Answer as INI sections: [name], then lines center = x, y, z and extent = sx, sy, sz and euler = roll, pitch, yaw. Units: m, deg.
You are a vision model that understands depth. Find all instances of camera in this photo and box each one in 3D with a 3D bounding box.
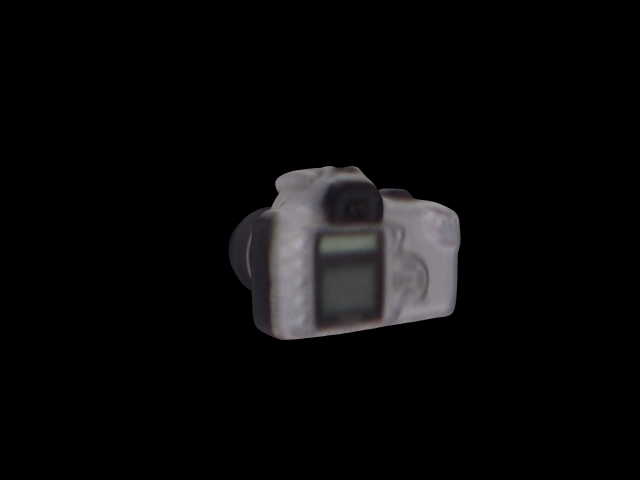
[camera]
center = 0.004, 0.001, 0.400
extent = 0.143, 0.101, 0.136
euler = -3, 5, -31
